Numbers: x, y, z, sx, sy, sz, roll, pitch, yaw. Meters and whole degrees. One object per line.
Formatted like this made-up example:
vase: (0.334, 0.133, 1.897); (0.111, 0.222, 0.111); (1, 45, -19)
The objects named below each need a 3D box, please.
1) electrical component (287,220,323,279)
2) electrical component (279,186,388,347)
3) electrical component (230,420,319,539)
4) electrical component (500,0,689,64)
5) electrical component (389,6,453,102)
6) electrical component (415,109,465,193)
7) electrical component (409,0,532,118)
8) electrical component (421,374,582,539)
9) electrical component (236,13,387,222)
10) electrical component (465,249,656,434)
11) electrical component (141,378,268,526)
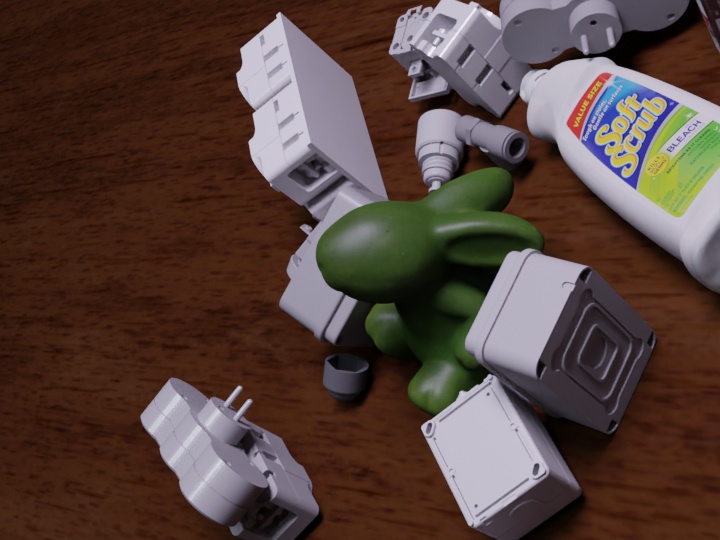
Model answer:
electrical component: (-0.029, -0.009, 0.904); (0.055, 0.066, 0.048); (-50, -2, 16)
electrical component: (0.000, 0.000, 0.832); (0.057, 0.078, 0.113); (34, 102, 27)
electrical component: (-0.075, 0.165, 0.826); (0.050, 0.056, 0.089); (-47, 41, 8)
electrical component: (0.173, -0.185, 0.795); (0.138, 0.052, 0.073); (-13, 48, 18)
electrical component: (0.061, -0.192, 0.937); (0.042, 0.064, 0.081); (-6, 59, 40)
electrical component: (0.065, -0.095, 0.884); (0.040, 0.040, 0.078); (-16, 53, 36)
electrical component: (0.094, -0.176, 0.874); (0.055, 0.089, 0.050); (-53, 40, 1)
electrical component: (0.090, 0.118, 0.693); (0.062, 0.061, 0.096); (-39, 48, 14)
electrical component: (-0.047, -0.129, 0.964); (0.060, 0.105, 0.186); (-35, 44, 21)
electrical component: (0.126, 0.045, 0.674); (0.057, 0.113, 0.078); (17, 76, 45)
electrical component: (-0.107, 0.120, 0.801); (0.073, 0.052, 0.138); (-51, 40, 3)
